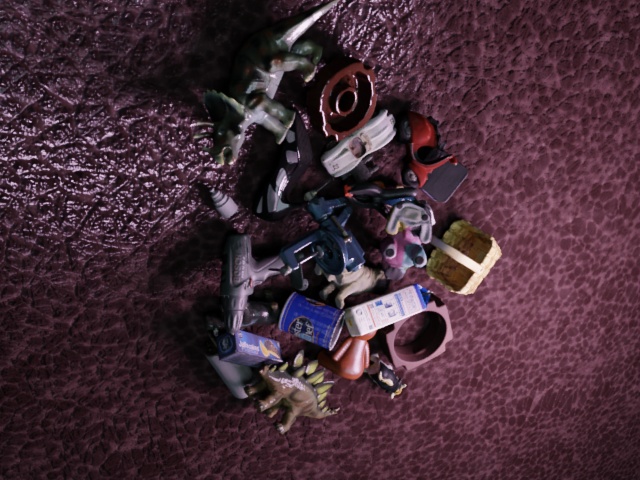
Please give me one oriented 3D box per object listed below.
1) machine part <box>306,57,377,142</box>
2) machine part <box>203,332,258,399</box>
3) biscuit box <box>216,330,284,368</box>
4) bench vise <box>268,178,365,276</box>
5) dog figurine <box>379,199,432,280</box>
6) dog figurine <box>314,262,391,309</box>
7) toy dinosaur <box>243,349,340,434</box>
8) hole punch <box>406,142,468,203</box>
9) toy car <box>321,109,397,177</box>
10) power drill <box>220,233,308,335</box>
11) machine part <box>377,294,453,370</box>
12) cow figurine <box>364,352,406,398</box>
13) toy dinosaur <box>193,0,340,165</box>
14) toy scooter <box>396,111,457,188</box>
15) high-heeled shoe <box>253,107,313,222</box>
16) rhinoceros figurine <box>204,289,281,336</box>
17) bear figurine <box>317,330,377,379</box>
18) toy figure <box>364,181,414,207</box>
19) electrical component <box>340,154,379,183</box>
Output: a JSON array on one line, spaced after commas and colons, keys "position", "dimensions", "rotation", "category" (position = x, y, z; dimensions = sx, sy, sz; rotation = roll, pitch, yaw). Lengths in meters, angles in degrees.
[{"position": [0.047, -0.306, 1.164], "dimensions": [0.179, 0.056, 0.179], "rotation": [-29, 138, -30], "category": "machine part"}, {"position": [-0.226, 0.323, 1.373], "dimensions": [0.079, 0.079, 0.242], "rotation": [-30, 122, -7], "category": "machine part"}, {"position": [-0.171, 0.272, 1.328], "dimensions": [0.063, 0.059, 0.202], "rotation": [-25, 151, 19], "category": "biscuit box"}, {"position": [-0.008, -0.001, 1.236], "dimensions": [0.240, 0.129, 0.223], "rotation": [-31, 97, -33], "category": "bench vise"}, {"position": [0.201, 0.004, 1.327], "dimensions": [0.109, 0.219, 0.191], "rotation": [10, 86, 2], "category": "dog figurine"}, {"position": [0.095, 0.072, 1.385], "dimensions": [0.190, 0.121, 0.172], "rotation": [-19, 123, -30], "category": "dog figurine"}, {"position": [-0.058, 0.410, 1.420], "dimensions": [0.198, 0.105, 0.470], "rotation": [-38, 143, -10], "category": "toy dinosaur"}, {"position": [0.296, -0.165, 1.361], "dimensions": [0.116, 0.092, 0.142], "rotation": [39, 99, -1], "category": "hole punch"}, {"position": [0.092, -0.226, 1.255], "dimensions": [0.202, 0.056, 0.073], "rotation": [-36, 122, -2], "category": "toy car"}, {"position": [-0.137, 0.095, 1.269], "dimensions": [0.207, 0.086, 0.232], "rotation": [-5, 88, -22], "category": "power drill"}, {"position": [0.267, 0.254, 1.537], "dimensions": [0.201, 0.087, 0.200], "rotation": [-26, 121, -11], "category": "machine part"}, {"position": [0.201, 0.410, 1.576], "dimensions": [0.068, 0.098, 0.167], "rotation": [-46, 122, -4], "category": "cow figurine"}, {"position": [-0.116, -0.334, 1.087], "dimensions": [0.192, 0.131, 0.404], "rotation": [23, 92, -12], "category": "toy dinosaur"}, {"position": [0.255, -0.220, 1.282], "dimensions": [0.135, 0.075, 0.183], "rotation": [-7, 96, 3], "category": "toy scooter"}, {"position": [-0.096, -0.167, 1.219], "dimensions": [0.145, 0.086, 0.248], "rotation": [-3, 94, 21], "category": "high-heeled shoe"}, {"position": [-0.191, 0.183, 1.329], "dimensions": [0.190, 0.073, 0.112], "rotation": [-5, 126, -22], "category": "rhinoceros figurine"}, {"position": [0.086, 0.273, 1.471], "dimensions": [0.120, 0.132, 0.195], "rotation": [15, 89, -29], "category": "bear figurine"}, {"position": [0.158, -0.113, 1.335], "dimensions": [0.154, 0.058, 0.064], "rotation": [9, 104, -20], "category": "toy figure"}, {"position": [0.095, -0.166, 1.305], "dimensions": [0.094, 0.021, 0.063], "rotation": [-37, 123, -3], "category": "electrical component"}]
